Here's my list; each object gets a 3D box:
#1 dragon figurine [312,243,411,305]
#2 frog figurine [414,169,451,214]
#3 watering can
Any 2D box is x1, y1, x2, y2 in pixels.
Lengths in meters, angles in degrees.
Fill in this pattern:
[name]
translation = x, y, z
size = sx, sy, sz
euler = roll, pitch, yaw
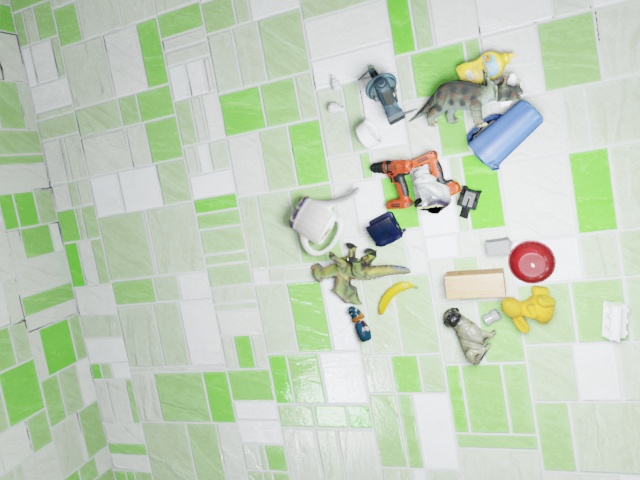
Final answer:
[dragon figurine]
translation = 0.147, 0.155, 2.082
size = 0.412, 0.124, 0.237
euler = 18, 122, 19
[frog figurine]
translation = 0.403, -0.185, 1.850
size = 0.137, 0.121, 0.161
euler = 4, 75, -21
[watering can]
translation = 0.006, -0.104, 2.073
size = 0.225, 0.105, 0.343
euler = 32, 109, 13
